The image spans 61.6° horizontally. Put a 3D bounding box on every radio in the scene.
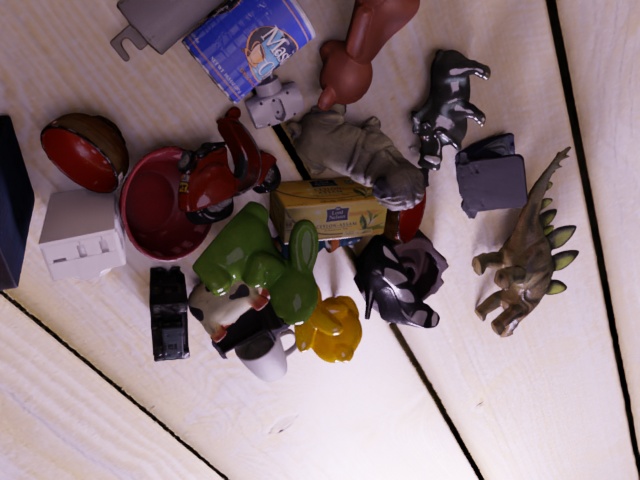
[{"bbox_3d":[-0.395,-0.045,0.628,0.073,0.230,0.131,-9,126,-16],"label":"radio"}]

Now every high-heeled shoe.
[{"bbox_3d":[0.149,0.079,0.958,0.248,0.086,0.145,14,84,-47],"label":"high-heeled shoe"}]

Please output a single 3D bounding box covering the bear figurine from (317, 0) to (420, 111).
[{"bbox_3d":[0.046,-0.283,0.742,0.120,0.132,0.196,-30,168,-44],"label":"bear figurine"}]

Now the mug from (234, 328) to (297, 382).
[{"bbox_3d":[-0.091,0.207,0.989,0.109,0.081,0.107,-28,134,-10],"label":"mug"}]

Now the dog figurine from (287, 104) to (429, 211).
[{"bbox_3d":[0.050,-0.117,0.779,0.172,0.191,0.121,-1,119,-19],"label":"dog figurine"}]

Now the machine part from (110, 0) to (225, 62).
[{"bbox_3d":[-0.158,-0.310,0.653,0.243,0.079,0.079,-39,125,5],"label":"machine part"}]

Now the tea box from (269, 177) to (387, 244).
[{"bbox_3d":[0.011,-0.051,0.860,0.170,0.098,0.068,-8,122,-18],"label":"tea box"}]

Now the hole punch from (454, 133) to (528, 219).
[{"bbox_3d":[0.300,-0.118,0.950,0.116,0.092,0.142,-6,130,19],"label":"hole punch"}]

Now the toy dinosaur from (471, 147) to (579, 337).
[{"bbox_3d":[0.409,0.039,1.069,0.198,0.105,0.470,-23,134,-16],"label":"toy dinosaur"}]

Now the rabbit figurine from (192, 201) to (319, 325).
[{"bbox_3d":[-0.067,0.039,0.760,0.170,0.121,0.159,41,82,-3],"label":"rabbit figurine"}]

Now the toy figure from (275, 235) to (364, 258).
[{"bbox_3d":[-0.001,-0.002,0.908,0.154,0.064,0.057,-15,85,-18],"label":"toy figure"}]

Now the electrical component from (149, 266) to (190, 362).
[{"bbox_3d":[-0.236,0.122,0.843,0.058,0.134,0.114,-5,123,-15],"label":"electrical component"}]

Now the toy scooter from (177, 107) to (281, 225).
[{"bbox_3d":[-0.135,-0.110,0.762,0.184,0.075,0.135,-35,121,-41],"label":"toy scooter"}]

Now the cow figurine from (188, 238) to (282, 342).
[{"bbox_3d":[-0.138,0.061,0.871,0.195,0.085,0.127,-40,103,18],"label":"cow figurine"}]

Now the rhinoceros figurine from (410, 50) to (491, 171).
[{"bbox_3d":[0.201,-0.203,0.857,0.112,0.073,0.190,-5,120,-20],"label":"rhinoceros figurine"}]

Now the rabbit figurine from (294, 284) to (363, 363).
[{"bbox_3d":[-0.011,0.136,0.946,0.122,0.162,0.173,-30,108,12],"label":"rabbit figurine"}]

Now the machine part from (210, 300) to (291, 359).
[{"bbox_3d":[-0.125,0.156,0.943,0.139,0.084,0.039,-27,145,-3],"label":"machine part"}]

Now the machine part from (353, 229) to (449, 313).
[{"bbox_3d":[0.149,0.060,1.005,0.179,0.056,0.179,-10,123,-15],"label":"machine part"}]
